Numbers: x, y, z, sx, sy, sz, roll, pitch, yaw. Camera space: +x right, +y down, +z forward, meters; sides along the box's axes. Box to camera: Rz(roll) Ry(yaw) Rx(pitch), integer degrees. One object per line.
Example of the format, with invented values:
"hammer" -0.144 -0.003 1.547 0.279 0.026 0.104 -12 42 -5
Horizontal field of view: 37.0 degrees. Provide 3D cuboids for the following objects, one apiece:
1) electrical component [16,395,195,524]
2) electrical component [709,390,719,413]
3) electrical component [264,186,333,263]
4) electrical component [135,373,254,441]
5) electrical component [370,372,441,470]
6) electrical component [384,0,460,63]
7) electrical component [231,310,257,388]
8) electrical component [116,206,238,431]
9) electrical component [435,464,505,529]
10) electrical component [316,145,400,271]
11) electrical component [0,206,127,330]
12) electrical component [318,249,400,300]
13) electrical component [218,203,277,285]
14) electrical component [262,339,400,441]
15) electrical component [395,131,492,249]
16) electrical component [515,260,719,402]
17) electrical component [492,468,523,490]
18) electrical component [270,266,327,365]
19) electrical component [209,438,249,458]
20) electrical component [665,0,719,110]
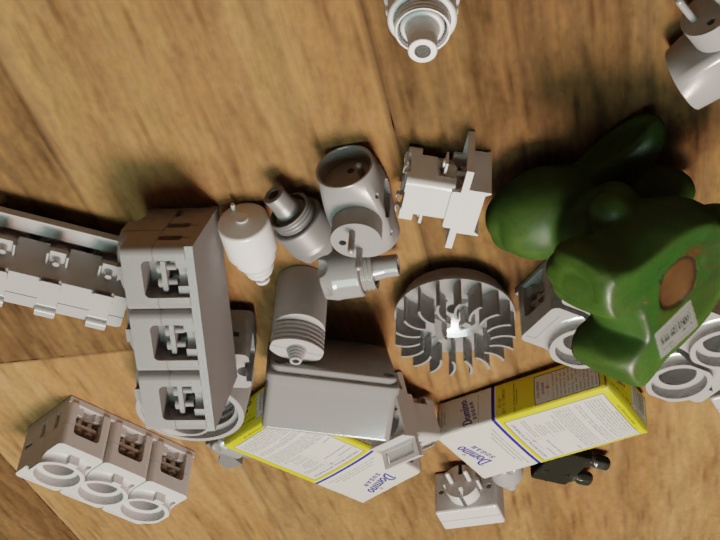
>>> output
"electrical component" -0.257 0.199 1.090 0.150 0.061 0.089 32 132 -30
"electrical component" 0.358 0.102 0.950 0.083 0.047 0.075 -20 135 25
"electrical component" -0.047 -0.038 0.809 0.043 0.043 0.062 -21 133 26
"electrical component" -0.153 0.116 0.985 0.108 0.060 0.108 1 140 1
"electrical component" 0.039 0.141 0.998 0.042 0.081 0.064 -29 152 33
"electrical component" 0.038 -0.152 0.652 0.048 0.062 0.048 1 140 1
"electrical component" -0.136 0.063 0.924 0.089 0.055 0.050 2 140 1
"electrical component" -0.140 0.036 0.822 0.062 0.089 0.150 -1 112 6
"electrical component" 0.109 0.227 1.113 0.066 0.047 0.076 -11 138 16
"electrical component" -0.002 -0.036 0.780 0.043 0.079 0.077 -8 139 14
"electrical component" -0.240 -0.001 0.848 0.121 0.063 0.078 14 139 -13
"electrical component" 0.000 0.000 0.851 0.062 0.043 0.043 -8 139 10
"electrical component" -0.084 -0.017 0.838 0.040 0.040 0.078 -4 140 8
"electrical component" -0.027 0.098 0.915 0.109 0.108 0.056 7 100 -5
"electrical component" 0.060 -0.059 0.778 0.064 0.042 0.081 8 139 -3
"electrical component" 0.235 0.040 0.873 0.186 0.060 0.105 20 137 -19
"electrical component" 0.150 0.206 1.096 0.035 0.035 0.061 -8 141 13
"electrical component" -0.049 0.041 0.874 0.043 0.081 0.043 2 140 1
"electrical component" -0.118 0.172 1.071 0.061 0.035 0.035 26 135 -29
"electrical component" 0.224 -0.147 0.662 0.077 0.044 0.079 -29 131 32
